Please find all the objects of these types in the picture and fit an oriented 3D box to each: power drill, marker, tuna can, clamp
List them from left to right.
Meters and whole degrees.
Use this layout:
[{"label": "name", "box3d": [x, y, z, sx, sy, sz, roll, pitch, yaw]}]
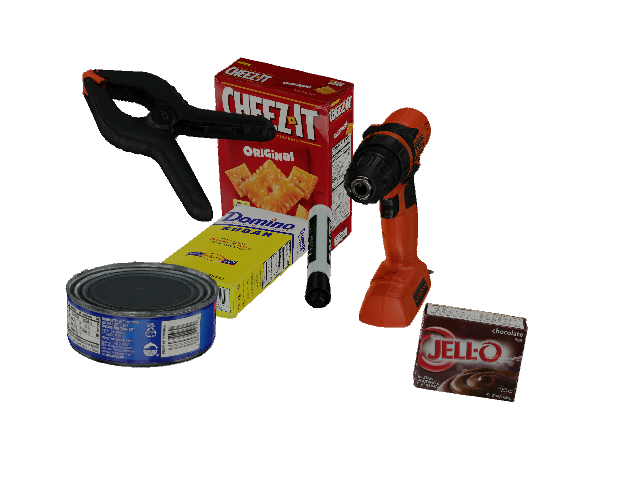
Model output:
[{"label": "tuna can", "box3d": [-0.102, 0.041, 0.610, 0.086, 0.034, 0.086, 3, 17, -1]}, {"label": "clamp", "box3d": [-0.126, -0.102, 0.927, 0.120, 0.171, 0.039, -45, -10, -37]}, {"label": "marker", "box3d": [-0.001, 0.011, 0.804, 0.020, 0.020, 0.121, 0, 33, 1]}, {"label": "power drill", "box3d": [0.066, -0.016, 1.002, 0.057, 0.188, 0.184, 7, 25, 19]}]

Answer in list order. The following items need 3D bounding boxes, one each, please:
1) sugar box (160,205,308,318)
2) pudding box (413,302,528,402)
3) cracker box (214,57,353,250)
[{"label": "sugar box", "box3d": [-0.090, 0.018, 1.136, 0.093, 0.048, 0.176, 13, 31, 21]}, {"label": "pudding box", "box3d": [0.163, 0.121, 1.162, 0.113, 0.090, 0.039, 7, 23, 4]}, {"label": "cracker box", "box3d": [-0.046, -0.104, 1.334, 0.164, 0.214, 0.072, 17, 37, 24]}]
